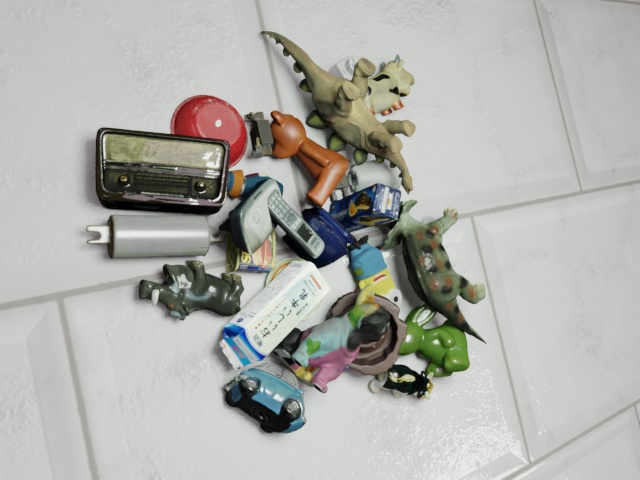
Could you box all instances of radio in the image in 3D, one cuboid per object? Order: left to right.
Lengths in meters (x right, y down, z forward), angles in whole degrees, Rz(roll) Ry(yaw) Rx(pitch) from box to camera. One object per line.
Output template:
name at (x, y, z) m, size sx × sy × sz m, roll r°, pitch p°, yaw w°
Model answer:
radio at (-0.281, -0.119, 0.966) m, size 0.230 × 0.073 × 0.131 m, roll 3°, pitch 79°, yaw -15°

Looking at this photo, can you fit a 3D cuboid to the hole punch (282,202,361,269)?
hole punch at (-0.002, -0.003, 1.115) m, size 0.142 × 0.116 × 0.092 m, roll 46°, pitch 70°, yaw -15°

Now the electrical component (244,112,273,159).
electrical component at (-0.127, -0.215, 1.096) m, size 0.045 × 0.078 × 0.102 m, roll -8°, pitch 86°, yaw -27°

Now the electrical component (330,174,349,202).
electrical component at (0.036, -0.134, 1.209) m, size 0.063 × 0.021 × 0.094 m, roll -14°, pitch 87°, yaw -32°

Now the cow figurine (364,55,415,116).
cow figurine at (0.148, -0.362, 1.284) m, size 0.195 × 0.085 × 0.127 m, roll -24°, pitch 100°, yaw -30°

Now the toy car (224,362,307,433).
toy car at (-0.095, 0.289, 1.020) m, size 0.161 × 0.109 × 0.103 m, roll 36°, pitch 42°, yaw -8°

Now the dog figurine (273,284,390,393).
dog figurine at (0.033, 0.181, 1.043) m, size 0.219 × 0.192 × 0.108 m, roll -39°, pitch 108°, yaw -22°

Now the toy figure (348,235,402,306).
toy figure at (0.120, 0.081, 1.186) m, size 0.082 × 0.089 × 0.180 m, roll -28°, pitch 86°, yaw 10°

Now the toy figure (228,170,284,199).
toy figure at (-0.150, -0.107, 1.076) m, size 0.154 × 0.058 × 0.064 m, roll 11°, pitch 66°, yaw -23°

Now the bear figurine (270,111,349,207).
bear figurine at (-0.042, -0.171, 1.120) m, size 0.196 × 0.120 × 0.132 m, roll 33°, pitch 91°, yaw -5°

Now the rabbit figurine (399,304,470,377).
rabbit figurine at (0.241, 0.221, 1.214) m, size 0.170 × 0.121 × 0.159 m, roll 12°, pitch 71°, yaw -13°

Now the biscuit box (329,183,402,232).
biscuit box at (0.087, -0.062, 1.120) m, size 0.059 × 0.203 × 0.063 m, roll 16°, pitch 75°, yaw -23°

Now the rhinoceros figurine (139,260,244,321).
rhinoceros figurine at (-0.234, 0.093, 0.987) m, size 0.190 × 0.073 × 0.112 m, roll 15°, pitch 85°, yaw -29°

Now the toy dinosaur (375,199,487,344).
toy dinosaur at (0.243, 0.061, 1.181) m, size 0.192 × 0.131 × 0.405 m, roll -16°, pitch 77°, yaw -32°

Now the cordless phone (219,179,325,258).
cordless phone at (-0.081, -0.012, 1.009) m, size 0.184 × 0.089 × 0.146 m, roll 43°, pitch 42°, yaw -9°

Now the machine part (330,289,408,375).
machine part at (0.092, 0.190, 1.120) m, size 0.179 × 0.056 × 0.179 m, roll 0°, pitch 96°, yaw 0°

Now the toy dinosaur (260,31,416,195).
toy dinosaur at (0.046, -0.284, 1.138) m, size 0.105 × 0.198 × 0.471 m, roll -40°, pitch 96°, yaw -30°

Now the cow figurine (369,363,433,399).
cow figurine at (0.197, 0.309, 1.179) m, size 0.167 × 0.098 × 0.068 m, roll 18°, pitch 66°, yaw -26°

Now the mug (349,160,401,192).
mug at (0.125, -0.133, 1.223) m, size 0.107 × 0.080 × 0.110 m, roll -7°, pitch 56°, yaw -22°

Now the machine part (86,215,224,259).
machine part at (-0.289, -0.006, 0.965) m, size 0.243 × 0.079 × 0.079 m, roll 0°, pitch 81°, yaw -31°
